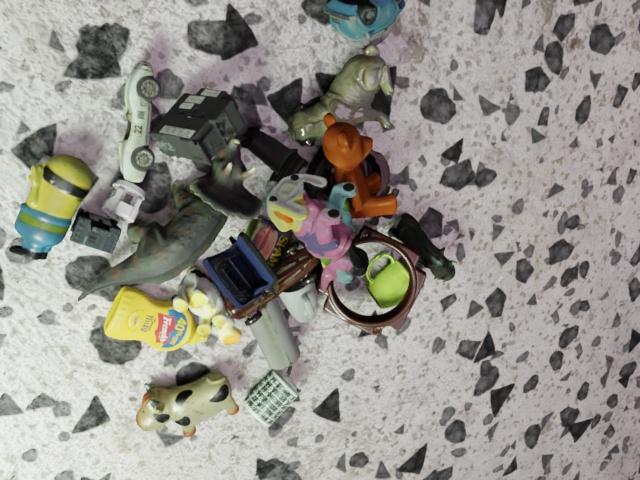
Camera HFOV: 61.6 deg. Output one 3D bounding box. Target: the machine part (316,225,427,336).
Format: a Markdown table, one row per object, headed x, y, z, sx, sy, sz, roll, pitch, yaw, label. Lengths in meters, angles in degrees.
| x | y | z | sx | sy | sz | roll | pitch | yaw | label |
| --- | --- | --- | --- | --- | --- | --- | --- | --- | --- |
| 0.109 | 0.086 | 1.142 | 0.201 | 0.087 | 0.201 | 27 | 95 | 3 | machine part |

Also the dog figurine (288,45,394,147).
| x | y | z | sx | sy | sz | roll | pitch | yaw | label |
| --- | --- | --- | --- | --- | --- | --- | --- | --- | --- |
| 0.030 | -0.273 | 1.020 | 0.190 | 0.121 | 0.172 | -13 | 111 | -21 | dog figurine |

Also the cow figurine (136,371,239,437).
| x | y | z | sx | sy | sz | roll | pitch | yaw | label |
| --- | --- | --- | --- | --- | --- | --- | --- | --- | --- |
| -0.274 | 0.328 | 1.086 | 0.195 | 0.086 | 0.127 | -21 | 120 | -16 | cow figurine |

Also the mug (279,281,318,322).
| x | y | z | sx | sy | sz | roll | pitch | yaw | label |
| --- | --- | --- | --- | --- | --- | --- | --- | --- | --- |
| -0.036 | 0.125 | 1.128 | 0.081 | 0.110 | 0.107 | -32 | 130 | -16 | mug |

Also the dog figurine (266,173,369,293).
| x | y | z | sx | sy | sz | roll | pitch | yaw | label |
| --- | --- | --- | --- | --- | --- | --- | --- | --- | --- |
| -0.002 | -0.003 | 0.997 | 0.219 | 0.192 | 0.108 | 88 | 20 | -46 | dog figurine |

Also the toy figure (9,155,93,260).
| x | y | z | sx | sy | sz | roll | pitch | yaw | label |
| --- | --- | --- | --- | --- | --- | --- | --- | --- | --- |
| -0.439 | -0.054 | 0.881 | 0.089 | 0.082 | 0.180 | 19 | 91 | -23 | toy figure |

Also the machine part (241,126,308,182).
| x | y | z | sx | sy | sz | roll | pitch | yaw | label |
| --- | --- | --- | --- | --- | --- | --- | --- | --- | --- |
| -0.091 | -0.164 | 1.044 | 0.138 | 0.039 | 0.084 | 39 | 92 | -32 | machine part |

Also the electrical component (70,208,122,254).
| x | y | z | sx | sy | sz | roll | pitch | yaw | label |
| --- | --- | --- | --- | --- | --- | --- | --- | --- | --- |
| -0.377 | -0.011 | 0.907 | 0.075 | 0.119 | 0.047 | 21 | 96 | -32 | electrical component |

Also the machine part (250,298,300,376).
| x | y | z | sx | sy | sz | roll | pitch | yaw | label |
| --- | --- | --- | --- | --- | --- | --- | --- | --- | --- |
| -0.103 | 0.185 | 1.127 | 0.079 | 0.079 | 0.243 | -30 | 116 | -15 | machine part |

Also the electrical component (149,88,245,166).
| x | y | z | sx | sy | sz | roll | pitch | yaw | label |
| --- | --- | --- | --- | --- | --- | --- | --- | --- | --- |
| -0.196 | -0.193 | 0.893 | 0.134 | 0.115 | 0.058 | -57 | 148 | -25 | electrical component |

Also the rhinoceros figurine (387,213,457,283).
| x | y | z | sx | sy | sz | roll | pitch | yaw | label |
| --- | --- | --- | --- | --- | --- | --- | --- | --- | --- |
| 0.239 | 0.018 | 1.220 | 0.073 | 0.112 | 0.190 | -47 | 112 | -8 | rhinoceros figurine |

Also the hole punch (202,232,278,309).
| x | y | z | sx | sy | sz | roll | pitch | yaw | label |
| --- | --- | --- | --- | --- | --- | --- | --- | --- | --- |
| -0.142 | 0.060 | 0.952 | 0.092 | 0.116 | 0.142 | -40 | 86 | -14 | hole punch |

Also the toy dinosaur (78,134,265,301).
| x | y | z | sx | sy | sz | roll | pitch | yaw | label |
| --- | --- | --- | --- | --- | --- | --- | --- | --- | --- |
| -0.248 | -0.004 | 0.929 | 0.405 | 0.192 | 0.131 | -49 | 117 | -7 | toy dinosaur |

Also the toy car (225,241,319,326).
| x | y | z | sx | sy | sz | roll | pitch | yaw | label |
| --- | --- | --- | --- | --- | --- | --- | --- | --- | --- |
| -0.092 | 0.082 | 1.037 | 0.202 | 0.053 | 0.089 | -33 | 95 | -8 | toy car |

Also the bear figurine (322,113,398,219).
| x | y | z | sx | sy | sz | roll | pitch | yaw | label |
| --- | --- | --- | --- | --- | --- | --- | --- | --- | --- |
| 0.070 | -0.140 | 1.003 | 0.132 | 0.120 | 0.195 | -14 | 128 | -14 | bear figurine |

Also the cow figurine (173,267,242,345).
| x | y | z | sx | sy | sz | roll | pitch | yaw | label |
| --- | --- | --- | --- | --- | --- | --- | --- | --- | --- |
| -0.213 | 0.133 | 1.056 | 0.068 | 0.098 | 0.167 | -25 | 127 | 12 | cow figurine |

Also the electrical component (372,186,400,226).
| x | y | z | sx | sy | sz | roll | pitch | yaw | label |
| --- | --- | --- | --- | --- | --- | --- | --- | --- | --- |
| 0.141 | -0.071 | 1.170 | 0.021 | 0.063 | 0.094 | 15 | 100 | -29 | electrical component |

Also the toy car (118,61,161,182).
| x | y | z | sx | sy | sz | roll | pitch | yaw | label |
| --- | --- | --- | --- | --- | --- | --- | --- | --- | --- |
| -0.307 | -0.198 | 0.906 | 0.056 | 0.074 | 0.201 | 2 | 105 | -27 | toy car |

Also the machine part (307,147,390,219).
| x | y | z | sx | sy | sz | roll | pitch | yaw | label |
| --- | --- | --- | --- | --- | --- | --- | --- | --- | --- |
| 0.055 | -0.127 | 1.117 | 0.179 | 0.056 | 0.179 | -8 | 110 | -22 | machine part |

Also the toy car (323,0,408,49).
| x | y | z | sx | sy | sz | roll | pitch | yaw | label |
| --- | --- | --- | --- | --- | --- | --- | --- | --- | --- |
| 0.088 | -0.420 | 1.021 | 0.162 | 0.109 | 0.102 | -32 | 140 | -26 | toy car |
